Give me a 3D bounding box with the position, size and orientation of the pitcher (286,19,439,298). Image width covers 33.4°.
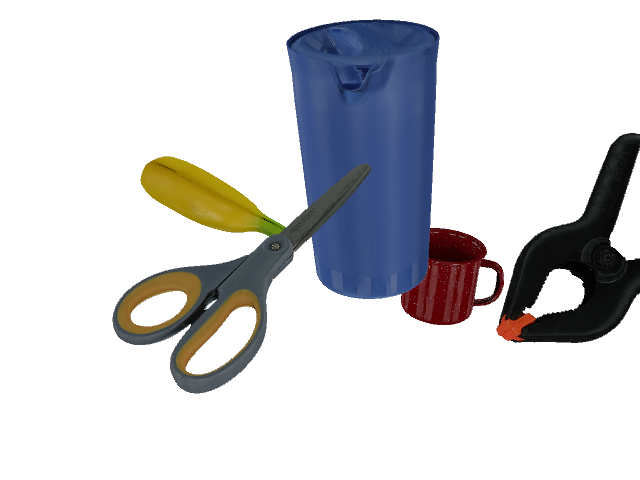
[{"bbox_3d":[0.045,-0.079,0.988,0.149,0.243,0.145,-21,31,-31],"label":"pitcher"}]

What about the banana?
[{"bbox_3d":[-0.101,-0.035,0.822,0.069,0.037,0.198,43,-10,-35],"label":"banana"}]

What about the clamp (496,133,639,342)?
[{"bbox_3d":[0.197,0.020,0.713,0.120,0.171,0.039,43,-12,14],"label":"clamp"}]

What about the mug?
[{"bbox_3d":[0.146,0.043,1.192,0.117,0.081,0.093,7,25,4],"label":"mug"}]

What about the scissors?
[{"bbox_3d":[-0.047,0.008,0.625,0.096,0.016,0.201,11,44,18],"label":"scissors"}]
